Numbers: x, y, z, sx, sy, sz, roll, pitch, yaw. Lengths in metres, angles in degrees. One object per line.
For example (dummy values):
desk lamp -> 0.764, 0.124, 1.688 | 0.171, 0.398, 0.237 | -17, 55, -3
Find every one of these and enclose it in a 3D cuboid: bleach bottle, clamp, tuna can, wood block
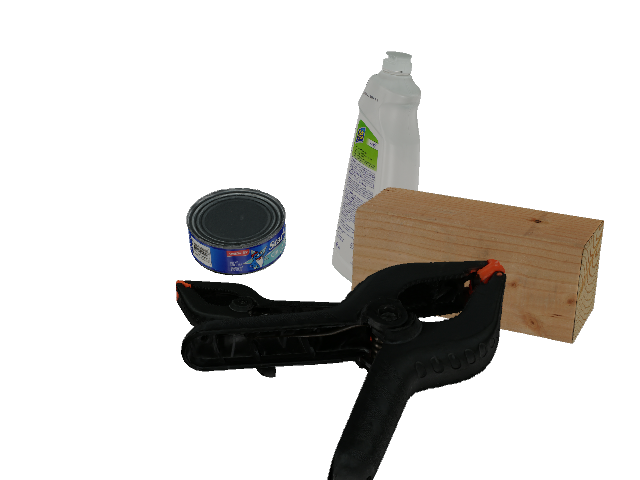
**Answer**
bleach bottle -> 0.070, -0.075, 1.154 | 0.068, 0.251, 0.103 | -4, 23, -30
clamp -> 0.033, 0.056, 0.509 | 0.171, 0.039, 0.120 | -19, 46, -25
tuna can -> -0.073, -0.008, 0.929 | 0.086, 0.034, 0.086 | -1, 38, 1
clamp -> -0.089, 0.091, 1.228 | 0.210, 0.036, 0.164 | 14, 27, 24
wood block -> 0.140, 0.017, 0.969 | 0.206, 0.090, 0.090 | 10, 21, 23
